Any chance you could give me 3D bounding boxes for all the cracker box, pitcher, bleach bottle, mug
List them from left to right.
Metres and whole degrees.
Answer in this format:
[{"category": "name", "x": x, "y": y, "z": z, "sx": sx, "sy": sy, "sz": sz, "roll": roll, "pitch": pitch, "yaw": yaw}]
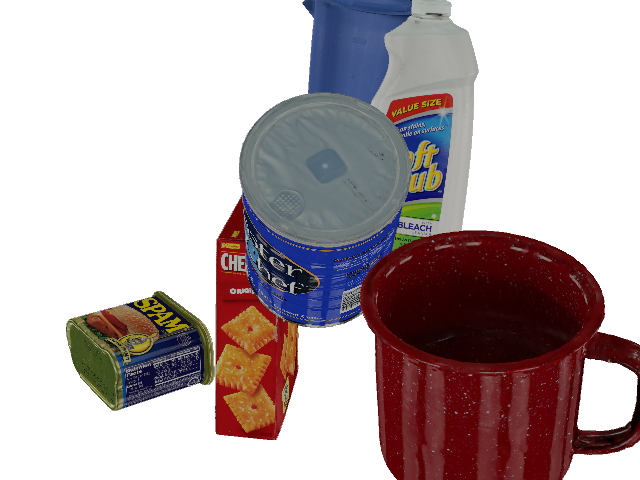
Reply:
[{"category": "cracker box", "x": -0.059, "y": 0.069, "z": 1.091, "sx": 0.072, "sy": 0.214, "sz": 0.164, "roll": 6, "pitch": 23, "yaw": 5}, {"category": "pitcher", "x": 0.054, "y": -0.175, "z": 1.286, "sx": 0.144, "sy": 0.243, "sz": 0.149, "roll": -5, "pitch": 28, "yaw": -24}, {"category": "bleach bottle", "x": 0.072, "y": -0.077, "z": 0.872, "sx": 0.103, "sy": 0.251, "sz": 0.068, "roll": 8, "pitch": 20, "yaw": 14}, {"category": "mug", "x": 0.075, "y": 0.056, "z": 0.427, "sx": 0.117, "sy": 0.081, "sz": 0.093, "roll": 7, "pitch": 34, "yaw": 16}]

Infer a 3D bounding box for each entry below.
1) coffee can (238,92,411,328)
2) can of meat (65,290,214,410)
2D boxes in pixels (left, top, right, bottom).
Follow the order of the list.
[{"category": "coffee can", "x": 0.000, "y": -0.015, "z": 0.693, "sx": 0.103, "sy": 0.103, "sz": 0.140, "roll": 0, "pitch": -25, "yaw": -2}, {"category": "can of meat", "x": -0.147, "y": 0.088, "z": 0.862, "sx": 0.083, "sy": 0.057, "sz": 0.102, "roll": -15, "pitch": 27, "yaw": -32}]
